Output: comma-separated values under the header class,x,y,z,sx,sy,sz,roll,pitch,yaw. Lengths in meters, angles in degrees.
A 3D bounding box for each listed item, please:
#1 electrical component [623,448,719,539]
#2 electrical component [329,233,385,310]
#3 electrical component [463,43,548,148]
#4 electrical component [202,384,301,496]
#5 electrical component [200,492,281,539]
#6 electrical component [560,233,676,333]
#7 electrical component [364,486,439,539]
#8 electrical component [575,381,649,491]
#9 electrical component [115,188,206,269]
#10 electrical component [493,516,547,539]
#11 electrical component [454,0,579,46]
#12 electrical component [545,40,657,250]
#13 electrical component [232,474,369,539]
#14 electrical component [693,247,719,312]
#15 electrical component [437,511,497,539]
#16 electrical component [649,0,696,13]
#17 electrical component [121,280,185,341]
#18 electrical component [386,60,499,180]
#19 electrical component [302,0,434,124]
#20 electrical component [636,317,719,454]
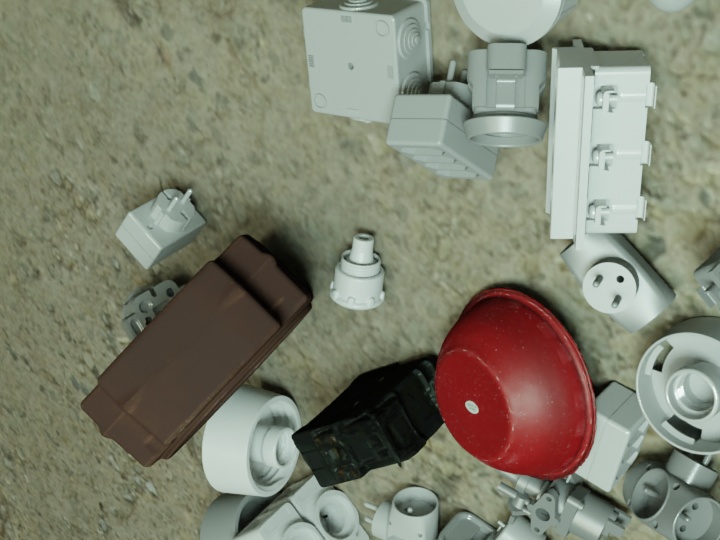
class,x,y,z,sx,sy,sz,roll,pitch,yaw
electrical component,0.245,0.162,0.813,0.044,0.077,0.079,27,93,-18
electrical component,0.000,0.000,0.918,0.048,0.048,0.062,21,119,27
electrical component,0.100,-0.117,0.738,0.058,0.078,0.057,2,86,8
electrical component,-0.098,0.168,1.049,0.060,0.108,0.108,6,119,28
electrical component,-0.106,0.279,1.119,0.060,0.108,0.108,-24,99,37
electrical component,0.180,0.008,0.762,0.077,0.079,0.043,49,116,4
electrical component,0.038,0.245,1.031,0.079,0.043,0.077,17,124,29
electrical component,0.181,0.122,0.848,0.077,0.047,0.065,29,130,28
electrical component,-0.180,-0.050,1.009,0.047,0.066,0.076,48,134,4
electrical component,0.152,0.249,0.949,0.078,0.040,0.040,38,132,13
electrical component,0.106,-0.193,0.719,0.080,0.051,0.080,18,125,28
electrical component,0.161,-0.085,0.727,0.063,0.078,0.121,0,119,5
electrical component,-0.028,0.309,1.075,0.060,0.105,0.186,-34,93,44
electrical component,0.283,0.030,0.706,0.121,0.079,0.063,51,156,1
electrical component,0.112,0.276,0.985,0.095,0.054,0.059,32,130,19
electrical component,0.182,-0.207,0.648,0.095,0.059,0.054,53,134,0
electrical component,-0.205,0.043,1.081,0.057,0.078,0.058,-8,112,62
electrical component,0.066,-0.114,0.787,0.047,0.083,0.075,6,80,35
electrical component,0.005,-0.161,0.816,0.100,0.048,0.099,14,123,32
electrical component,0.253,0.083,0.777,0.099,0.064,0.099,12,110,38
